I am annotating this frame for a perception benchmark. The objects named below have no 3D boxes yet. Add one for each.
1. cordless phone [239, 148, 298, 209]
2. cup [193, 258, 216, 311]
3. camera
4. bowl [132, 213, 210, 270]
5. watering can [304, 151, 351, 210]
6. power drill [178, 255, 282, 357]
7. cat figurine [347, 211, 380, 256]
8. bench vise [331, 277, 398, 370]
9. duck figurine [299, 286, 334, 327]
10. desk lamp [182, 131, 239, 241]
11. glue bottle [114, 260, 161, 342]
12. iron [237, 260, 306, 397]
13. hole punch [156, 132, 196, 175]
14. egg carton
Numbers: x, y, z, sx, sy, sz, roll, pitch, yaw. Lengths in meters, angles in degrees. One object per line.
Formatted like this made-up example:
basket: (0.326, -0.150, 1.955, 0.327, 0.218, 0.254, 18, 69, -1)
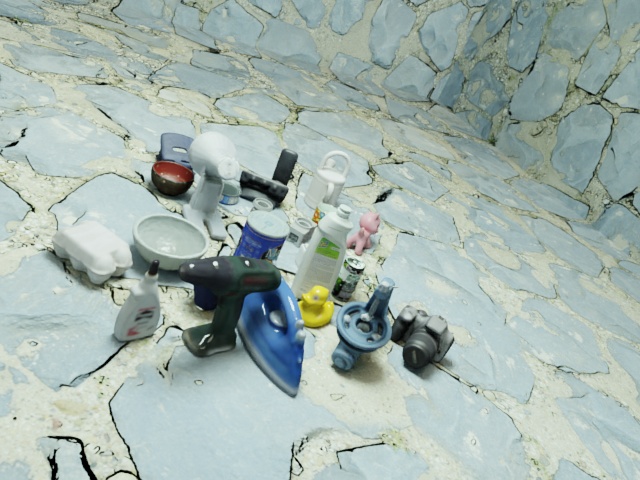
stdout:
cordless phone: (-0.147, -0.197, 1.654, 0.148, 0.185, 0.094, 20, 28, -10)
cup: (-0.220, 0.093, 1.197, 0.091, 0.095, 0.118, 32, 29, 13)
camera: (0.230, 0.225, 1.324, 0.143, 0.101, 0.137, 33, 29, 15)
bowl: (-0.333, 0.016, 1.260, 0.168, 0.074, 0.167, 19, 29, -11)
watering can: (0.027, -0.194, 1.778, 0.101, 0.194, 0.172, 5, 34, -32)
power drill: (-0.183, 0.115, 1.069, 0.230, 0.208, 0.075, -8, 42, -46)
cat figurine: (0.134, -0.032, 1.667, 0.067, 0.117, 0.128, 31, 29, 12)
bench vise: (0.104, 0.148, 1.227, 0.121, 0.219, 0.207, 23, 28, -3)
duck figurine: (-0.007, 0.142, 1.291, 0.105, 0.086, 0.077, 3, 35, -35)
desk lamp: (-0.267, -0.143, 1.437, 0.118, 0.213, 0.202, 7, 33, -29)
glue bottle: (-0.313, 0.105, 1.021, 0.078, 0.173, 0.037, -11, 44, -48)
iron: (-0.075, 0.165, 1.140, 0.119, 0.141, 0.257, 4, 34, -33)
hole punch: (-0.403, -0.244, 1.632, 0.109, 0.091, 0.101, 5, 34, -32)
egg carton: (-0.457, 0.022, 1.157, 0.150, 0.069, 0.107, 32, 29, 14)
